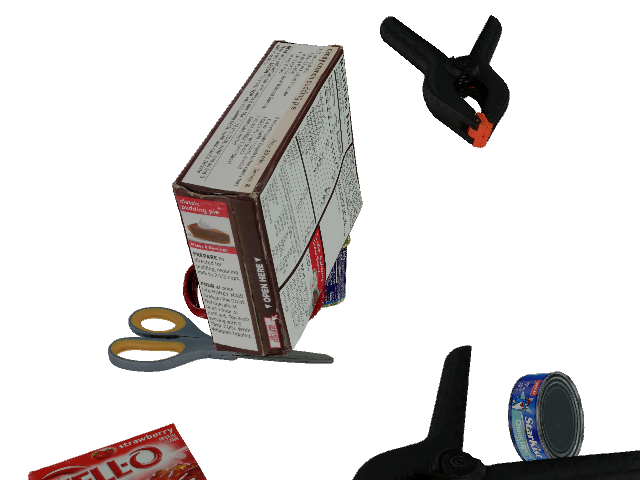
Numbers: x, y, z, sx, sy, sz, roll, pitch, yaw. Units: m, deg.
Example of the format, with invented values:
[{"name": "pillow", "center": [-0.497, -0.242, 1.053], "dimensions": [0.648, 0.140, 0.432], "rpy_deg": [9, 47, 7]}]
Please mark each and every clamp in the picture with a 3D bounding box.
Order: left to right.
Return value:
[{"name": "clamp", "center": [0.118, -0.156, 0.988], "dimensions": [0.120, 0.171, 0.039], "rpy_deg": [-1, -44, -1]}, {"name": "clamp", "center": [0.080, 0.141, 0.657], "dimensions": [0.209, 0.036, 0.165], "rpy_deg": [-23, 37, -28]}]

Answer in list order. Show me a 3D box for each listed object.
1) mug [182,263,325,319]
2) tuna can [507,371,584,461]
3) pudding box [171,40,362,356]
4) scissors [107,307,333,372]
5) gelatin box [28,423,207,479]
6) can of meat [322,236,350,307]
[{"name": "mug", "center": [-0.051, 0.020, 0.785], "dimensions": [0.117, 0.081, 0.093], "rpy_deg": [-24, -42, 16]}, {"name": "tuna can", "center": [0.207, 0.164, 0.980], "dimensions": [0.034, 0.086, 0.085], "rpy_deg": [-10, -7, 39]}, {"name": "pudding box", "center": [-0.018, -0.020, 0.459], "dimensions": [0.039, 0.090, 0.113], "rpy_deg": [5, 41, 18]}, {"name": "scissors", "center": [-0.095, 0.090, 0.991], "dimensions": [0.201, 0.016, 0.096], "rpy_deg": [-3, 32, -11]}, {"name": "gelatin box", "center": [-0.109, 0.143, 0.589], "dimensions": [0.089, 0.030, 0.073], "rpy_deg": [-16, 28, -20]}, {"name": "can of meat", "center": [-0.009, 0.016, 1.214], "dimensions": [0.057, 0.084, 0.102], "rpy_deg": [-15, 39, -20]}]
